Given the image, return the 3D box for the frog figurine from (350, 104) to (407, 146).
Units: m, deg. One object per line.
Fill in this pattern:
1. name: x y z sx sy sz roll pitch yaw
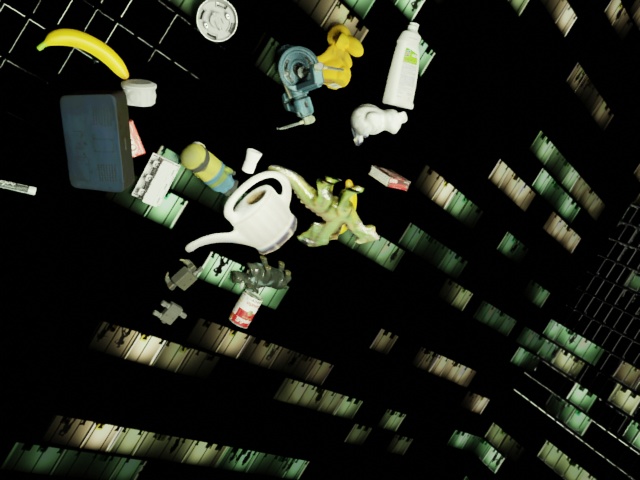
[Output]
1. frog figurine: 0.175 -0.365 1.549 0.158 0.139 0.122 -21 93 32

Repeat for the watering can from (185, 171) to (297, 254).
1. watering can: -0.203 -0.042 1.482 0.350 0.220 0.105 -45 36 -10

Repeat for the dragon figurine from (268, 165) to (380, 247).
1. dragon figurine: 0.005 -0.081 1.602 0.124 0.409 0.239 -110 37 -65
